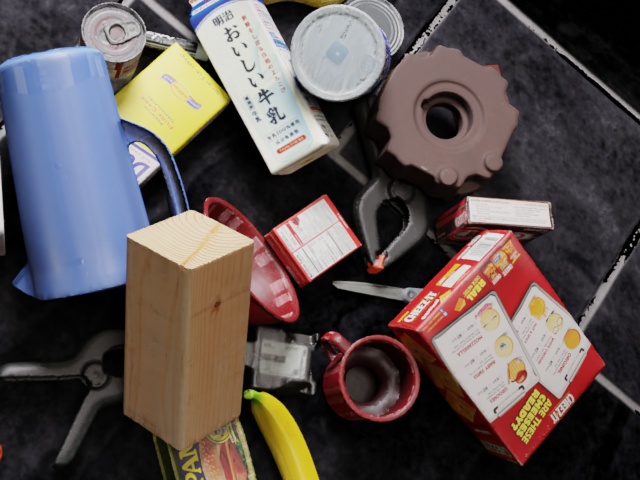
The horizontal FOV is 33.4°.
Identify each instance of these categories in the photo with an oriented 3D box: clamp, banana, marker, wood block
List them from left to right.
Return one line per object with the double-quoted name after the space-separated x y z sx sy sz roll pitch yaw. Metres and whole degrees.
-0.245 0.139 1.106 0.171 0.039 0.120 -42 96 -28 "clamp"
-0.187 -0.229 1.227 0.121 0.020 0.020 11 73 -15 "marker"
-0.131 0.089 1.055 0.090 0.206 0.090 25 32 32 "wood block"
-0.034 0.241 1.138 0.198 0.037 0.069 66 27 -5 "banana"
0.084 -0.062 1.264 0.164 0.036 0.210 27 69 -6 "clamp"

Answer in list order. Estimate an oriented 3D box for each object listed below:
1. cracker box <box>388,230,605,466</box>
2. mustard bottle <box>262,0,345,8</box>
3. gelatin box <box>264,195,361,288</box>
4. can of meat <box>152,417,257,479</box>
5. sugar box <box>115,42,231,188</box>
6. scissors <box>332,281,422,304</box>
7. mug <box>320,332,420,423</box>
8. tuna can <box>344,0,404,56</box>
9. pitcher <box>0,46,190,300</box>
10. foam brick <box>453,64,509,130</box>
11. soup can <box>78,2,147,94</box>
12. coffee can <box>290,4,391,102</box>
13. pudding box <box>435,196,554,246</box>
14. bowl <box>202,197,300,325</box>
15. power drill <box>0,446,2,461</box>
0.202 0.120 1.209 0.164 0.072 0.213 -45 110 -18 "cracker box"
-0.011 -0.329 1.288 0.191 0.058 0.096 -2 79 -18 "mustard bottle"
-0.008 0.002 1.217 0.089 0.030 0.073 -35 89 -31 "gelatin box"
-0.119 0.233 1.114 0.083 0.058 0.102 -12 81 -23 "can of meat"
-0.192 -0.128 1.185 0.093 0.048 0.176 44 67 -4 "sugar box"
0.115 0.084 1.249 0.201 0.016 0.096 -6 79 -19 "scissors"
0.043 0.148 1.173 0.117 0.082 0.093 45 68 -3 "mug"
0.057 -0.254 1.304 0.086 0.034 0.086 4 75 -17 "tuna can"
-0.237 -0.068 1.078 0.148 0.145 0.243 -18 98 -49 "pitcher"
0.197 -0.171 1.320 0.052 0.051 0.078 -9 80 -21 "foam brick"
-0.230 -0.205 1.161 0.068 0.102 0.068 4 75 -17 "soup can"
0.026 -0.209 1.204 0.103 0.140 0.103 1 99 6 "coffee can"
0.205 -0.020 1.263 0.113 0.090 0.039 1 75 -18 "pudding box"
-0.091 0.035 1.142 0.055 0.162 0.162 -36 89 14 "bowl"
-0.423 0.165 1.033 0.184 0.057 0.187 -18 85 -25 "power drill"
